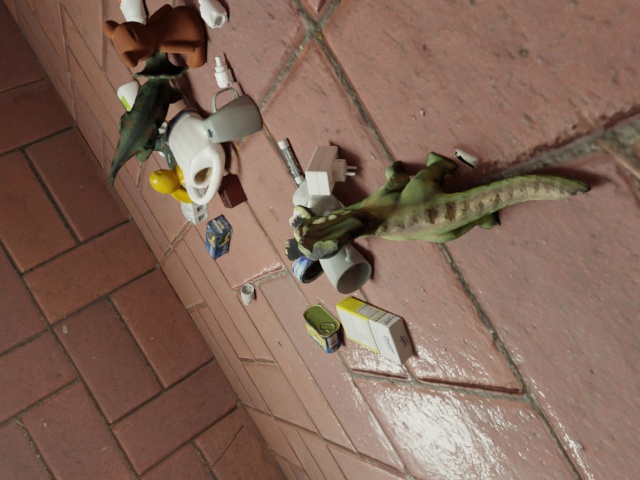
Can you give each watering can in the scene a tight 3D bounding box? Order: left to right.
[{"bbox_3d":[-0.295,-0.248,1.293,0.228,0.105,0.340,54,137,26],"label":"watering can"}]

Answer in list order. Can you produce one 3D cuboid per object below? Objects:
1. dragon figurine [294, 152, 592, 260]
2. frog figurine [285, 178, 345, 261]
[{"bbox_3d":[0.091,-0.020,0.651,0.409,0.245,0.121,-2,112,65],"label":"dragon figurine"},{"bbox_3d":[0.003,-0.047,0.936,0.122,0.163,0.134,0,124,17],"label":"frog figurine"}]
